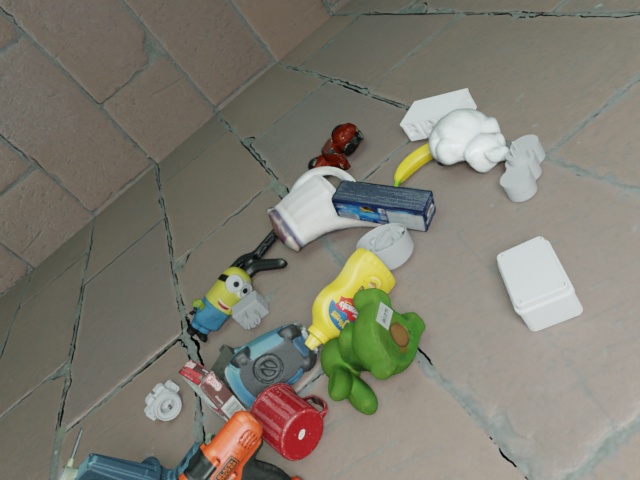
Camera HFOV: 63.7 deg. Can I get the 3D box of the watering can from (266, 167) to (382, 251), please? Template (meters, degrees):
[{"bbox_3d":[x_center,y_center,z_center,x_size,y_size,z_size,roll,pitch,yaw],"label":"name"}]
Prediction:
[{"bbox_3d":[0.004,-0.059,1.173,0.224,0.102,0.354,-38,38,-1],"label":"watering can"}]

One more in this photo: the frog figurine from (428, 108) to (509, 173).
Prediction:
[{"bbox_3d":[0.292,-0.193,1.011,0.137,0.121,0.161,-19,19,-1],"label":"frog figurine"}]
